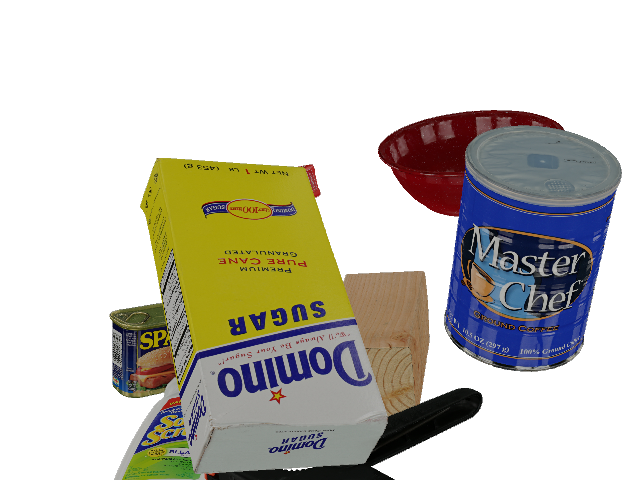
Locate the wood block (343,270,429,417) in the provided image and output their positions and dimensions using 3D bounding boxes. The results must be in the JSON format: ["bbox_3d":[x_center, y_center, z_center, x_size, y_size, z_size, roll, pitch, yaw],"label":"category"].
[{"bbox_3d":[0.059,0.108,1.086,0.091,0.090,0.206,-2,18,10],"label":"wood block"}]

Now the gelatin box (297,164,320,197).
[{"bbox_3d":[-0.057,-0.034,0.859,0.089,0.030,0.073,-7,15,38],"label":"gelatin box"}]

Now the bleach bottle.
[{"bbox_3d":[-0.129,0.186,0.972,0.102,0.068,0.251,-1,22,1],"label":"bleach bottle"}]

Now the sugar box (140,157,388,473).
[{"bbox_3d":[-0.034,0.033,0.559,0.093,0.176,0.048,1,-44,-24],"label":"sugar box"}]

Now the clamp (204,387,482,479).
[{"bbox_3d":[0.023,0.154,0.760,0.210,0.036,0.164,3,29,12],"label":"clamp"}]

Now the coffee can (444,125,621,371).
[{"bbox_3d":[0.144,0.005,0.743,0.103,0.140,0.103,2,32,-2],"label":"coffee can"}]

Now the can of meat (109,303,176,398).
[{"bbox_3d":[-0.177,0.118,1.162,0.101,0.084,0.058,-8,18,-36],"label":"can of meat"}]

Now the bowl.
[{"bbox_3d":[0.134,-0.063,0.933,0.162,0.055,0.162,-8,23,3],"label":"bowl"}]
